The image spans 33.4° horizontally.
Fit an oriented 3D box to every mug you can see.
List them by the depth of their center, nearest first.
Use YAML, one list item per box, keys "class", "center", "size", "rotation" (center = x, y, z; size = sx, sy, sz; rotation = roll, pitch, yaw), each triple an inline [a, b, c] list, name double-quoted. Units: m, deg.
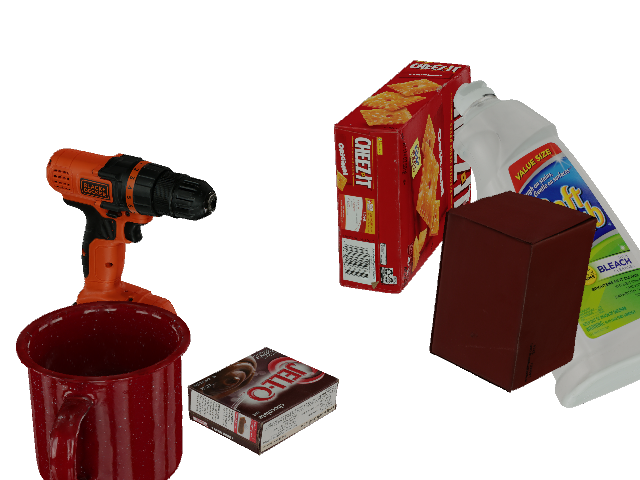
- class: "mug"
  center: [-0.119, 0.094, 0.580]
  size: [0.093, 0.081, 0.117]
  rotation: [4, 22, 5]

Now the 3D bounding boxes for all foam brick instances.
- class: "foam brick"
  center: [0.090, 0.022, 0.508]
  size: [0.052, 0.078, 0.051]
  rotation: [-17, 31, -41]

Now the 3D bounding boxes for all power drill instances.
- class: "power drill"
  center: [-0.186, 0.005, 1.076]
  size: [0.185, 0.188, 0.057]
  rotation: [14, 29, 22]

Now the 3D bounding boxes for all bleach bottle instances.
- class: "bleach bottle"
  center: [0.160, -0.011, 0.777]
  size: [0.102, 0.251, 0.068]
  rotation: [-19, -26, -18]

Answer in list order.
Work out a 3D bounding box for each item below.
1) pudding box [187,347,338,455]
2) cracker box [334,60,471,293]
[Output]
- class: "pudding box"
  center: [-0.052, 0.144, 0.975]
  size: [0.090, 0.039, 0.113]
  rotation: [18, 28, 34]
- class: "cracker box"
  center: [0.087, -0.068, 1.044]
  size: [0.072, 0.164, 0.213]
  rotation: [9, 28, 24]
